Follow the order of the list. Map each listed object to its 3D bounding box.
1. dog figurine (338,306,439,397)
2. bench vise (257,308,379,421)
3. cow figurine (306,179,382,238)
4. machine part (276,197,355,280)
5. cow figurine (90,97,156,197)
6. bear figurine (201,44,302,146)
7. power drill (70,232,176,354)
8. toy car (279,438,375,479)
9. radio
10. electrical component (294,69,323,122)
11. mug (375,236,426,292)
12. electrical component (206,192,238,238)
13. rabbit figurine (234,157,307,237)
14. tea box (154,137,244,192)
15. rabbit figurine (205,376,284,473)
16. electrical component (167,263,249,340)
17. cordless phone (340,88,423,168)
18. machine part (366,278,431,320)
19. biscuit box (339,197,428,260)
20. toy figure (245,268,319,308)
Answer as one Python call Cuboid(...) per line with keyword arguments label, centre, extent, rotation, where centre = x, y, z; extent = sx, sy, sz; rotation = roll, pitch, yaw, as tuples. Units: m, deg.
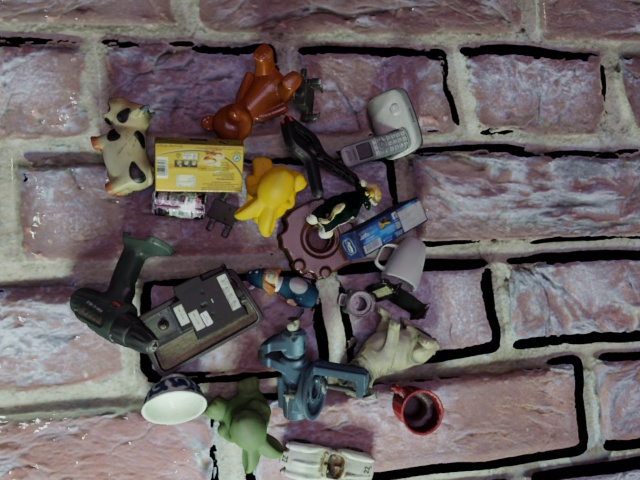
Cuboid(label="dog figurine", centre=(0.147, 0.261, 1.142), extent=(0.172, 0.121, 0.190), rotation=(28, 95, -4))
Cuboid(label="bench vise", centre=(0.000, 0.263, 1.071), extent=(0.241, 0.129, 0.223), rotation=(5, 92, 23))
Cuboid(label="cow figurine", centre=(0.059, -0.074, 1.090), extent=(0.167, 0.098, 0.068), rotation=(-33, 85, -14))
Cuboid(label="machine part", centre=(-0.002, -0.003, 1.146), extent=(0.179, 0.056, 0.179), rotation=(1, 84, -11))
Cuboid(label="cow figurine", centre=(-0.383, -0.193, 1.075), extent=(0.127, 0.085, 0.195), rotation=(-16, 86, -6))
Cuboid(label="bear figurine", centre=(-0.146, -0.282, 1.107), extent=(0.120, 0.132, 0.196), rotation=(46, 73, 2))
Cuboid(label="power drill", centre=(-0.355, 0.094, 1.020), extent=(0.232, 0.086, 0.207), rotation=(10, 73, 28))
Cuboid(label="toy car", centre=(0.015, 0.462, 1.111), extent=(0.202, 0.056, 0.073), rotation=(12, 83, -10))
Cuboid(label="radio", centre=(-0.242, 0.158, 1.077), extent=(0.230, 0.073, 0.131), rotation=(-29, 91, -12))
Cuboid(label="electrical component", centre=(-0.023, -0.308, 1.163), extent=(0.045, 0.078, 0.102), rotation=(3, 79, 13))
Cuboid(label="mug", centre=(0.177, 0.043, 1.169), extent=(0.109, 0.081, 0.107), rotation=(27, 69, -1))
Cuboid(label="electrical component", centre=(-0.200, -0.056, 1.129), extent=(0.063, 0.021, 0.094), rotation=(24, 81, -8))
Cuboid(label="rabbit figurine", centre=(-0.104, -0.097, 1.075), extent=(0.122, 0.173, 0.162), rotation=(35, 76, -10))
Cuboid(label="tea box", centre=(-0.240, -0.149, 1.063), extent=(0.170, 0.068, 0.098), rotation=(1, 111, -19))
Cuboid(label="rabbit figurine", centre=(-0.145, 0.361, 1.031), extent=(0.121, 0.170, 0.159), rotation=(-23, 89, -11))
Cuboid(label="electrical component", centre=(-0.218, 0.121, 1.020), extent=(0.134, 0.058, 0.115), rotation=(-25, 88, -10))
Cuboid(label="cordless phone", centre=(0.120, -0.239, 1.176), extent=(0.184, 0.089, 0.146), rotation=(-18, 90, -7))
Cuboid(label="machine part", centre=(0.171, 0.127, 1.164), extent=(0.139, 0.084, 0.039), rotation=(31, 53, -16))
Cuboid(label="biscuit box", centre=(0.135, -0.025, 1.136), extent=(0.203, 0.063, 0.059), rotation=(-27, 97, -32))
Cuboid(label="toy figure", centre=(-0.079, 0.094, 1.123), extent=(0.154, 0.064, 0.057), rotation=(23, 113, -11))
